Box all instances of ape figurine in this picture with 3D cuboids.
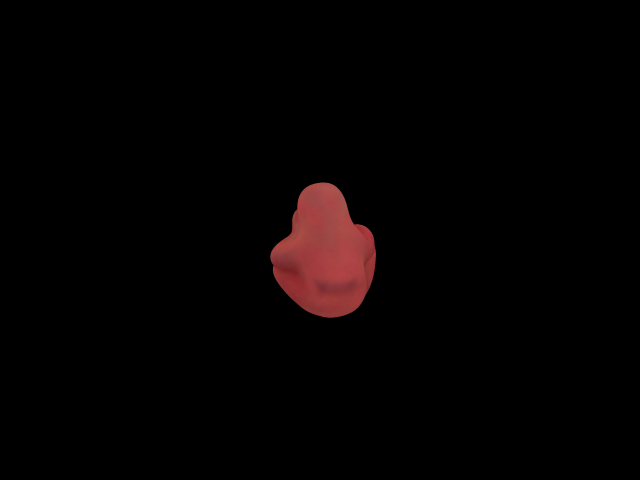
[{"bbox_3d":[0.004,0.001,0.400,0.078,0.092,0.076,-3,33,-5],"label":"ape figurine"}]
